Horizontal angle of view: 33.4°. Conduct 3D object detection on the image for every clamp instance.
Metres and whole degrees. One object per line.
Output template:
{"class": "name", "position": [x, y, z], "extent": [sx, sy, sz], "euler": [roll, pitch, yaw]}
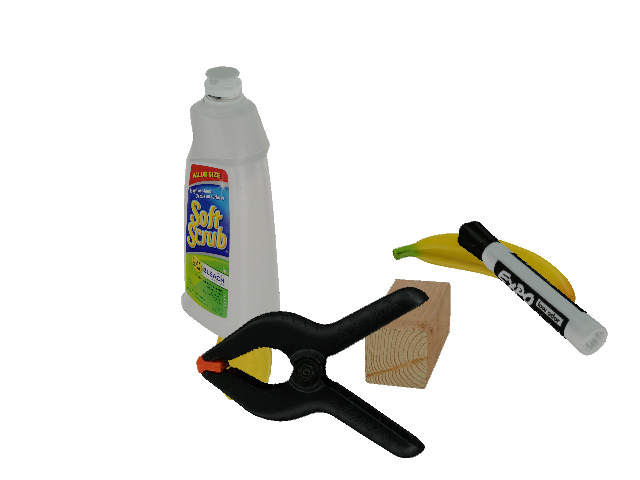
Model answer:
{"class": "clamp", "position": [-0.001, 0.101, 0.766], "extent": [0.171, 0.120, 0.039], "euler": [-7, -5, 11]}

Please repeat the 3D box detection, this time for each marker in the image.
{"class": "marker", "position": [0.119, 0.024, 0.620], "extent": [0.020, 0.020, 0.121], "euler": [0, 31, -35]}

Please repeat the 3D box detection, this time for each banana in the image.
{"class": "banana", "position": [0.171, 0.026, 1.058], "extent": [0.198, 0.037, 0.069], "euler": [14, 40, 35]}

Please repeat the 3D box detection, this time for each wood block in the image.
{"class": "wood block", "position": [0.134, 0.135, 1.597], "extent": [0.091, 0.090, 0.205], "euler": [4, 19, 15]}

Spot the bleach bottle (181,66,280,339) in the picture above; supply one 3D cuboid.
{"class": "bleach bottle", "position": [-0.085, -0.035, 0.951], "extent": [0.067, 0.251, 0.103], "euler": [-25, 39, -34]}

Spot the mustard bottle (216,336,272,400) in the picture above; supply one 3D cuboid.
{"class": "mustard bottle", "position": [-0.082, 0.082, 1.155], "extent": [0.058, 0.096, 0.191], "euler": [-1, 28, -3]}
